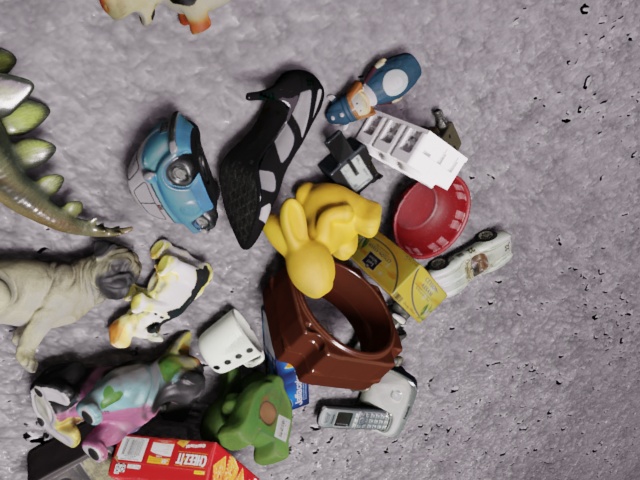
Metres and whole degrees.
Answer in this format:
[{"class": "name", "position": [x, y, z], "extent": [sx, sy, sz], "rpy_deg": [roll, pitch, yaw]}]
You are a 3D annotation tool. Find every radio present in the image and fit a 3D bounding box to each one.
[{"class": "radio", "position": [-0.365, 0.406, 0.870], "extent": [0.131, 0.073, 0.229], "rpy_deg": [-23, 123, -17]}]

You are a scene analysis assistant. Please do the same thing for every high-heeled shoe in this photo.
[{"class": "high-heeled shoe", "position": [-0.060, -0.114, 0.763], "extent": [0.145, 0.086, 0.248], "rpy_deg": [-18, 125, -48]}]

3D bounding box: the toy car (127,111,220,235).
[{"class": "toy car", "position": [-0.196, -0.079, 0.704], "extent": [0.103, 0.109, 0.161], "rpy_deg": [-10, 133, 2]}]

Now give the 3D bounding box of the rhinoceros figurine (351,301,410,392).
[{"class": "rhinoceros figurine", "position": [0.098, 0.197, 1.016], "extent": [0.190, 0.073, 0.112], "rpy_deg": [-46, 116, 2]}]

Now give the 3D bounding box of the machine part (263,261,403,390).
[{"class": "machine part", "position": [0.021, 0.124, 0.845], "extent": [0.201, 0.202, 0.087], "rpy_deg": [17, 130, -34]}]

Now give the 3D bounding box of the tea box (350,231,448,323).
[{"class": "tea box", "position": [0.119, 0.050, 0.885], "extent": [0.068, 0.170, 0.098], "rpy_deg": [-45, 128, 1]}]

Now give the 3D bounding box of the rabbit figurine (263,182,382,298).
[{"class": "rabbit figurine", "position": [-0.002, -0.002, 0.788], "extent": [0.162, 0.122, 0.173], "rpy_deg": [35, 55, -23]}]

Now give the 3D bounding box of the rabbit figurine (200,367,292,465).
[{"class": "rabbit figurine", "position": [-0.140, 0.284, 0.889], "extent": [0.170, 0.159, 0.121], "rpy_deg": [-23, 139, 37]}]

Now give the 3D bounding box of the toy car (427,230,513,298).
[{"class": "toy car", "position": [0.288, 0.048, 1.044], "extent": [0.202, 0.056, 0.073], "rpy_deg": [-29, 125, -13]}]

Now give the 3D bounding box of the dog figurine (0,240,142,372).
[{"class": "dog figurine", "position": [-0.350, 0.044, 0.691], "extent": [0.190, 0.121, 0.172], "rpy_deg": [-47, 131, -17]}]

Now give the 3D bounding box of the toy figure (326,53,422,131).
[{"class": "toy figure", "position": [0.077, -0.220, 0.797], "extent": [0.154, 0.058, 0.064], "rpy_deg": [-35, 88, -6]}]

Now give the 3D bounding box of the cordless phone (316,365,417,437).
[{"class": "cordless phone", "position": [0.089, 0.313, 1.064], "extent": [0.184, 0.089, 0.146], "rpy_deg": [8, 111, -22]}]

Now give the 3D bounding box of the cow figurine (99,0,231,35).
[{"class": "cow figurine", "position": [-0.159, -0.307, 0.608], "extent": [0.195, 0.086, 0.127], "rpy_deg": [-32, 131, -7]}]

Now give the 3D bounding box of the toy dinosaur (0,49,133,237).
[{"class": "toy dinosaur", "position": [-0.400, -0.128, 0.562], "extent": [0.198, 0.105, 0.470], "rpy_deg": [-40, 131, -9]}]

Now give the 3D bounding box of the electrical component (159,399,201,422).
[{"class": "electrical component", "position": [-0.236, 0.273, 0.903], "extent": [0.094, 0.021, 0.063], "rpy_deg": [26, 100, -35]}]

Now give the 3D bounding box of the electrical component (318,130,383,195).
[{"class": "electrical component", "position": [0.038, -0.120, 0.830], "extent": [0.075, 0.048, 0.119], "rpy_deg": [-44, 126, -2]}]

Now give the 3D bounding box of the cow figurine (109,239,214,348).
[{"class": "cow figurine", "position": [-0.233, 0.090, 0.786], "extent": [0.098, 0.068, 0.167], "rpy_deg": [29, 100, -42]}]

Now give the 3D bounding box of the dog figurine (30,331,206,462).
[{"class": "dog figurine", "position": [-0.284, 0.212, 0.804], "extent": [0.219, 0.192, 0.108], "rpy_deg": [-33, 131, -53]}]

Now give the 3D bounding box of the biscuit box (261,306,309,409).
[{"class": "biscuit box", "position": [-0.059, 0.205, 0.938], "extent": [0.063, 0.059, 0.202], "rpy_deg": [-14, 120, -22]}]

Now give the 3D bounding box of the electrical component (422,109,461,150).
[{"class": "electrical component", "position": [0.196, -0.157, 0.901], "extent": [0.102, 0.045, 0.078], "rpy_deg": [47, 60, -39]}]
